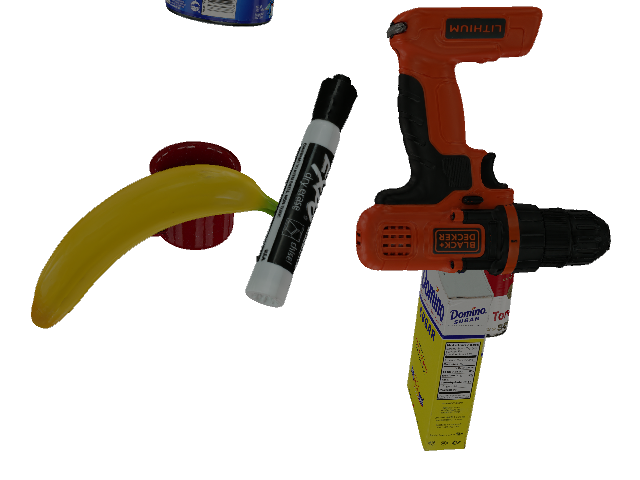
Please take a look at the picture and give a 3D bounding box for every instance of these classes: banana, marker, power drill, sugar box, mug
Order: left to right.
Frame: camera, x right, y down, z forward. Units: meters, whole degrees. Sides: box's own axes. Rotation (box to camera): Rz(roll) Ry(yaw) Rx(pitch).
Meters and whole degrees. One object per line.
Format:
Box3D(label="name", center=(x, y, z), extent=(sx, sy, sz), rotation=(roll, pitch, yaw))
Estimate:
Box3D(label="banana", center=(-0.122, -0.004, 0.732), extent=(0.198, 0.069, 0.037), rotation=(-23, 9, 6))
Box3D(label="mug", center=(-0.139, -0.040, 1.103), extent=(0.117, 0.081, 0.093), rotation=(-28, 49, -35))
Box3D(label="marker", center=(-0.007, -0.026, 0.510), extent=(0.020, 0.121, 0.020), rotation=(17, -19, 6))
Box3D(label="sugar box", center=(0.112, 0.092, 0.950), extent=(0.048, 0.176, 0.093), rotation=(-3, 34, -6))
Box3D(label="power drill", center=(0.117, -0.068, 0.754), extent=(0.184, 0.188, 0.057), rotation=(-1, 4, -8))

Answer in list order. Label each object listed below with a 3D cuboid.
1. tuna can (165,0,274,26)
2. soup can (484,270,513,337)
Box3D(label="tuna can", center=(-0.078, -0.193, 0.832), extent=(0.086, 0.034, 0.086), rotation=(8, 23, -3))
Box3D(label="soup can", center=(0.182, 0.050, 1.202), extent=(0.068, 0.102, 0.068), rotation=(3, 19, -1))
